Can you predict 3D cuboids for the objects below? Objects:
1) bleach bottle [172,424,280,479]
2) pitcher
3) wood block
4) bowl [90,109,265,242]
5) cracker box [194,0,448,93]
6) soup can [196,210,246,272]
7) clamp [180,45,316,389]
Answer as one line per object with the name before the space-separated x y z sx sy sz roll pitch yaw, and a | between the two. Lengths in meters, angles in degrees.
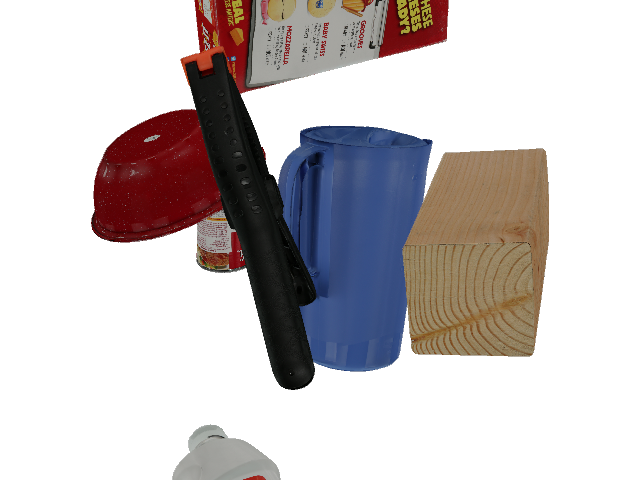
bleach bottle | -0.057 0.216 0.718 0.102 0.068 0.251 -12 33 -13
pitcher | 0.030 0.007 1.090 0.149 0.243 0.145 4 14 0
wood block | 0.129 0.003 0.840 0.091 0.090 0.206 -1 23 15
bowl | -0.131 -0.065 0.903 0.162 0.055 0.162 -17 28 10
cracker box | 0.000 -0.227 0.890 0.213 0.164 0.072 -18 42 -17
soup can | -0.116 -0.022 1.276 0.068 0.102 0.068 0 25 0
clamp | -0.042 -0.022 0.697 0.036 0.210 0.164 -17 8 4
